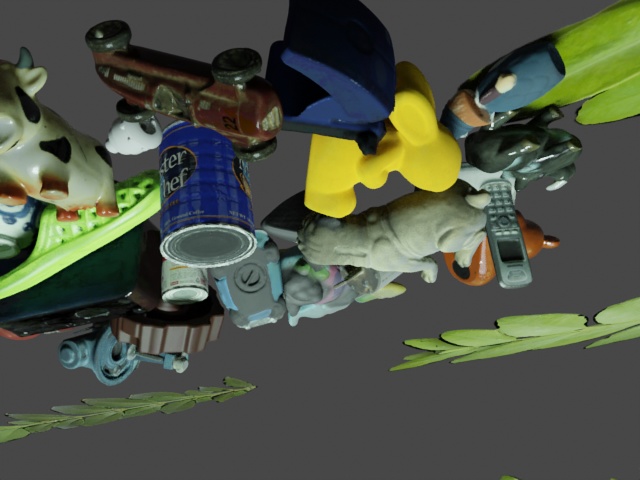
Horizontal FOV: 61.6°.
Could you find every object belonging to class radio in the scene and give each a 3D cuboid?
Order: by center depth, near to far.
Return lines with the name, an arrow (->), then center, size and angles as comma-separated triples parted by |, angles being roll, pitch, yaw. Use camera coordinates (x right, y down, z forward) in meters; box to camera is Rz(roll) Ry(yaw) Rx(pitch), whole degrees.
radio -> -0.339, 0.049, 0.748 | 0.230, 0.131, 0.073 | -13, 152, 6

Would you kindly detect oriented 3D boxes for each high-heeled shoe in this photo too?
high-heeled shoe -> -0.002, -0.002, 0.798 | 0.249, 0.086, 0.145 | -4, 147, -35

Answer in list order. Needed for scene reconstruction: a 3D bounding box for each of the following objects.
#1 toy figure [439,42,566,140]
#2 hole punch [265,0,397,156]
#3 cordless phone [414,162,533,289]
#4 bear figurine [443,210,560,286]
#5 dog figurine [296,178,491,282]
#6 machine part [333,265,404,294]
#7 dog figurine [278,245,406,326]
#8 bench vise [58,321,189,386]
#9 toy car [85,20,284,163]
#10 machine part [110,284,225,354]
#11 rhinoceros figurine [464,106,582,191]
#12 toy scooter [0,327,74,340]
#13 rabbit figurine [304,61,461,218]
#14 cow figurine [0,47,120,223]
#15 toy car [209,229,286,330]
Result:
toy figure -> 0.191, -0.158, 0.597 | 0.064, 0.058, 0.154 | 22, 146, -37
hole punch -> 0.013, -0.156, 0.465 | 0.116, 0.142, 0.092 | 8, 147, -8
cordless phone -> 0.211, -0.015, 0.747 | 0.147, 0.184, 0.088 | -4, 158, -11
bear figurine -> 0.302, -0.006, 0.901 | 0.196, 0.120, 0.131 | -26, 117, -24
dog figurine -> 0.084, -0.020, 0.640 | 0.190, 0.121, 0.172 | 4, 139, -30
machine part -> 0.109, 0.010, 0.787 | 0.243, 0.079, 0.079 | -29, 170, -39
dog figurine -> 0.040, 0.065, 0.945 | 0.219, 0.108, 0.191 | -12, 152, -6
bench vise -> -0.333, 0.197, 0.976 | 0.241, 0.128, 0.223 | 8, 174, 20
toy car -> -0.122, -0.126, 0.456 | 0.202, 0.053, 0.089 | 20, 146, 21
machine part -> -0.236, 0.112, 0.828 | 0.179, 0.180, 0.056 | 5, 111, -27
rhinoceros figurine -> 0.269, -0.109, 0.687 | 0.190, 0.073, 0.112 | 1, 145, -35
toy scooter -> -0.461, 0.125, 0.895 | 0.184, 0.075, 0.135 | -6, 178, -11
rabbit figurine -> 0.075, -0.109, 0.590 | 0.173, 0.122, 0.162 | 13, 129, -1
cow figurine -> -0.271, -0.095, 0.518 | 0.086, 0.127, 0.195 | -10, 168, 7
toy car -> -0.112, 0.053, 0.857 | 0.109, 0.161, 0.103 | -16, -162, -4
